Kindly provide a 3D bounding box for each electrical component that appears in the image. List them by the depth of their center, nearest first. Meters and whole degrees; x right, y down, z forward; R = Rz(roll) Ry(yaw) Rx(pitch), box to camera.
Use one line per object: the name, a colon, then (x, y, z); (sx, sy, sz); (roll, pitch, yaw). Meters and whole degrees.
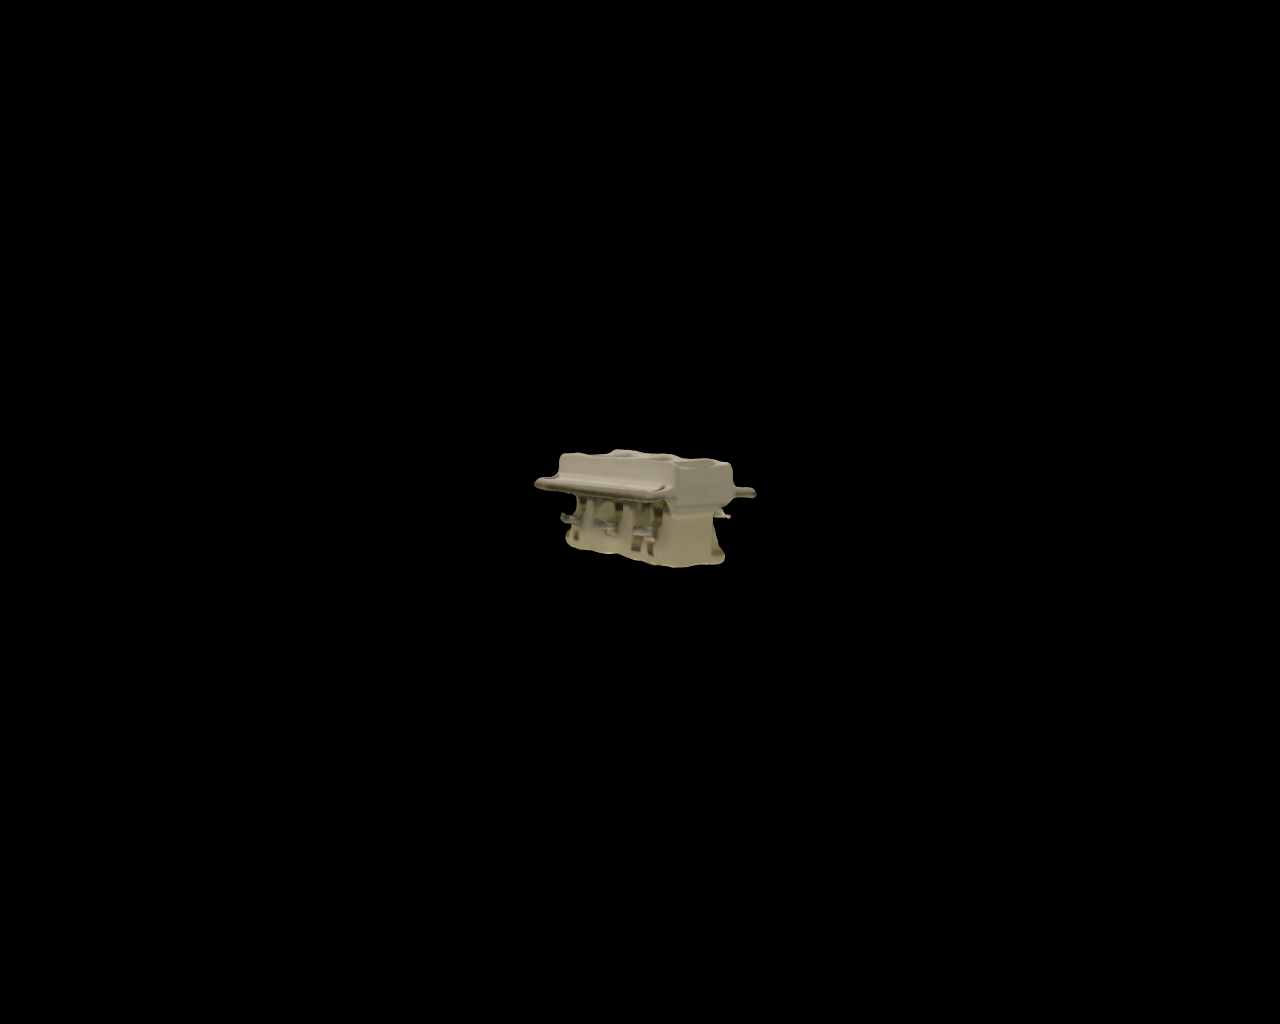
electrical component: (0.001, -0.003, 0.650); (0.079, 0.063, 0.121); (-5, 9, -35)
